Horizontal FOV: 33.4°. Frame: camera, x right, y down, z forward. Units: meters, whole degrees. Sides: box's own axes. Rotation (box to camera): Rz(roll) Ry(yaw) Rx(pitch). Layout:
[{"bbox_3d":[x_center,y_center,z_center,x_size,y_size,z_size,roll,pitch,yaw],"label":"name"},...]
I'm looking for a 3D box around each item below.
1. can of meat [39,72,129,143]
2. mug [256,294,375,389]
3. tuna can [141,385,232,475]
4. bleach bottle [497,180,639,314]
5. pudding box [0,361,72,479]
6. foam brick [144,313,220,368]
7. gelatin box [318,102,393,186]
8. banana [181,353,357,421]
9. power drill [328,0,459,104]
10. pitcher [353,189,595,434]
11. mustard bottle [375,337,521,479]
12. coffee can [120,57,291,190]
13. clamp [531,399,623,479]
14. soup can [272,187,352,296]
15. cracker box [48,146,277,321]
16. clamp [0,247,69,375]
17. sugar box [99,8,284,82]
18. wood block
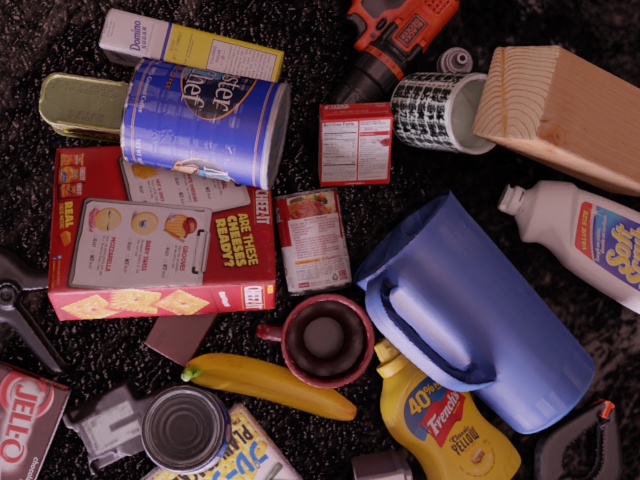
[{"bbox_3d":[-0.225,-0.132,1.070,0.102,0.084,0.057,8,89,-4],"label":"can of meat"},{"bbox_3d":[-0.007,0.098,1.082,0.117,0.081,0.093,4,89,-4],"label":"mug"},{"bbox_3d":[-0.130,0.185,1.039,0.086,0.033,0.086,-1,76,6],"label":"tuna can"},{"bbox_3d":[0.301,0.013,1.112,0.251,0.068,0.102,24,87,-1],"label":"bleach bottle"},{"bbox_3d":[-0.315,0.188,1.085,0.090,0.039,0.113,20,89,-4],"label":"pudding box"},{"bbox_3d":[-0.137,0.084,1.090,0.053,0.051,0.078,31,88,-1],"label":"foam brick"},{"bbox_3d":[0.035,-0.098,1.088,0.073,0.030,0.089,-3,132,-3],"label":"gelatin box"},{"bbox_3d":[-0.058,0.149,1.083,0.197,0.070,0.037,15,110,-25],"label":"banana"},{"bbox_3d":[0.023,-0.236,1.100,0.187,0.057,0.184,41,85,-5],"label":"power drill"},{"bbox_3d":[0.154,0.083,1.066,0.149,0.145,0.243,-44,95,-2],"label":"pitcher"},{"bbox_3d":[0.118,0.181,1.098,0.096,0.058,0.191,-36,91,-25],"label":"mustard bottle"},{"bbox_3d":[-0.106,-0.110,1.009,0.140,0.103,0.103,11,89,4],"label":"coffee can"},{"bbox_3d":[0.248,0.260,1.119,0.164,0.036,0.210,20,86,-2],"label":"clamp"},{"bbox_3d":[-0.007,0.001,1.090,0.068,0.068,0.102,-9,91,-4],"label":"soup can"},{"bbox_3d":[-0.153,-0.010,1.053,0.213,0.072,0.164,-3,62,-4],"label":"cracker box"},{"bbox_3d":[-0.304,0.048,1.086,0.171,0.039,0.120,31,87,-3],"label":"clamp"},{"bbox_3d":[-0.126,-0.185,1.071,0.176,0.093,0.048,16,88,-4],"label":"sugar box"},{"bbox_3d":[0.261,-0.113,1.050,0.205,0.090,0.091,17,89,-34],"label":"wood block"}]
